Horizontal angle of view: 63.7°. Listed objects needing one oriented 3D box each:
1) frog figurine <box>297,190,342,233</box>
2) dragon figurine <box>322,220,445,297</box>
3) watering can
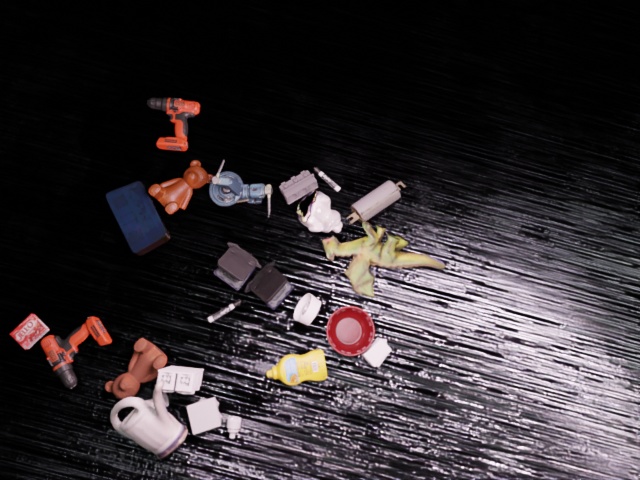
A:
[{"bbox_3d":[0.005,-0.090,1.785,0.158,0.122,0.140,27,65,-35],"label":"frog figurine"},{"bbox_3d":[0.198,0.082,1.765,0.411,0.122,0.242,30,94,4],"label":"dragon figurine"},{"bbox_3d":[-0.486,0.533,1.517,0.223,0.342,0.106,43,36,-14],"label":"watering can"}]
